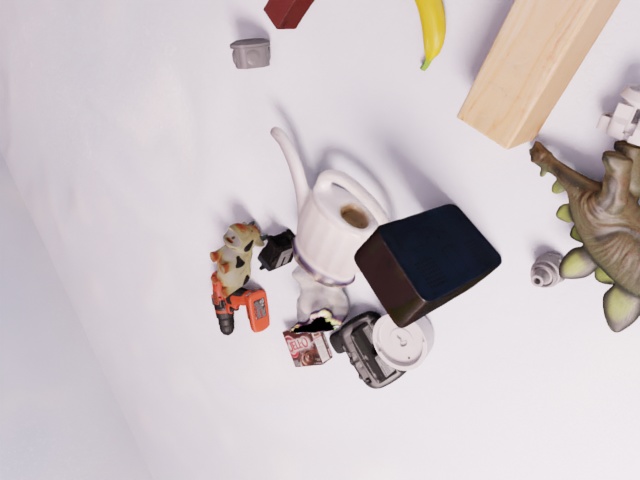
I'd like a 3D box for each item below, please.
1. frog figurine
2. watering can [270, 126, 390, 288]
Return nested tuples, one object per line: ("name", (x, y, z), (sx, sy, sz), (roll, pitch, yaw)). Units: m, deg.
("frog figurine", (-0.004, 0.109, 1.090), (0.134, 0.122, 0.163), (123, 151, -51))
("watering can", (0.003, -0.050, 0.995), (0.352, 0.105, 0.219), (44, 133, 23))
